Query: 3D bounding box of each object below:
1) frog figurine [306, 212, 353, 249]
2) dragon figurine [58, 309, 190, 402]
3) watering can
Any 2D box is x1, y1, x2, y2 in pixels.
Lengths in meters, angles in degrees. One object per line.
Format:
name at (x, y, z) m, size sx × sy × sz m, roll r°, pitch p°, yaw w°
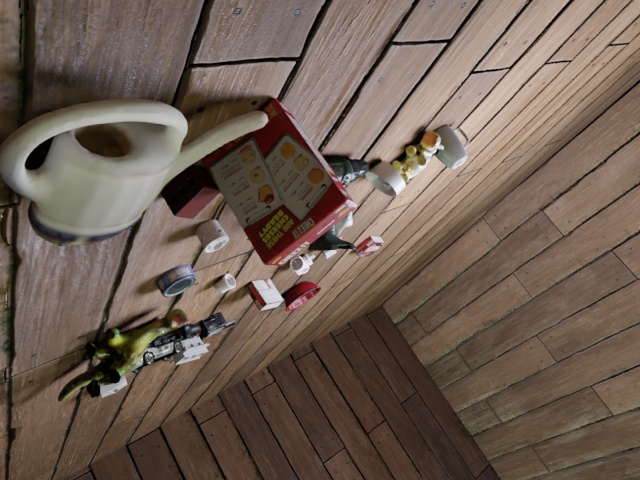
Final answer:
frog figurine at (0.004, -0.062, 1.236) m, size 0.123 × 0.135 × 0.161 m, roll 7°, pitch -156°, yaw 39°
dragon figurine at (-0.484, 0.283, 1.324) m, size 0.405 × 0.123 × 0.245 m, roll -33°, pitch 175°, yaw 30°
watering can at (-0.235, -0.096, 0.676) m, size 0.350 × 0.105 × 0.220 m, roll -15°, pitch 156°, yaw -49°
